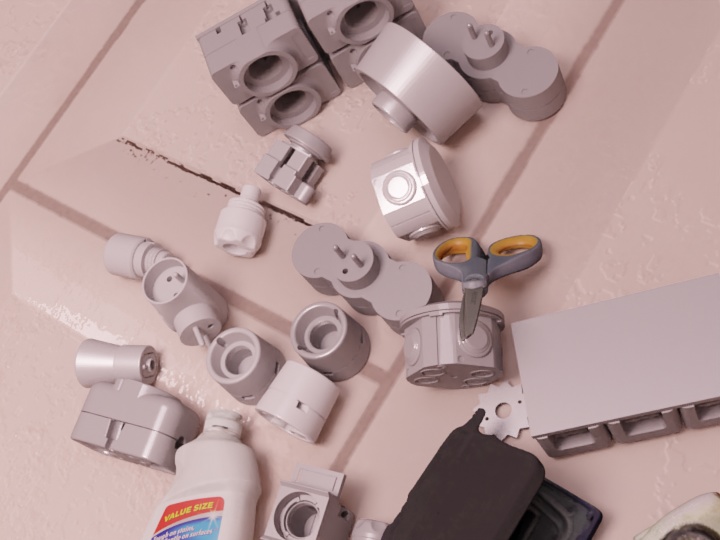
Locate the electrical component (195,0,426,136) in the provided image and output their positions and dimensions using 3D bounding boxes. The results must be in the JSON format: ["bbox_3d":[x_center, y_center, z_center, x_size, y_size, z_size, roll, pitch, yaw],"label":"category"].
[{"bbox_3d":[-0.038,-0.206,0.980,0.186,0.105,0.060,-27,58,8],"label":"electrical component"}]

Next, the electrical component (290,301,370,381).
[{"bbox_3d":[-0.025,0.057,0.876,0.055,0.047,0.055,-10,62,18],"label":"electrical component"}]

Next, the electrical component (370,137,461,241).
[{"bbox_3d":[0.047,-0.065,0.889,0.051,0.080,0.080,-22,58,18],"label":"electrical component"}]

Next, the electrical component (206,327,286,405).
[{"bbox_3d":[-0.096,0.079,0.895,0.055,0.047,0.055,-10,62,18],"label":"electrical component"}]

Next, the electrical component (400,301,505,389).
[{"bbox_3d":[0.071,0.057,0.817,0.080,0.080,0.051,-8,68,19],"label":"electrical component"}]

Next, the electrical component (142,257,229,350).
[{"bbox_3d":[-0.143,0.038,0.918,0.044,0.077,0.079,-32,57,5],"label":"electrical component"}]

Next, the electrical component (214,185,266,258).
[{"bbox_3d":[-0.105,-0.046,0.964,0.043,0.043,0.062,3,65,24],"label":"electrical component"}]

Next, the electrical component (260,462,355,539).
[{"bbox_3d":[-0.036,0.190,0.804,0.042,0.064,0.081,9,68,28],"label":"electrical component"}]

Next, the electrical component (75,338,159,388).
[{"bbox_3d":[-0.211,0.083,0.947,0.065,0.044,0.044,0,65,18],"label":"electrical component"}]

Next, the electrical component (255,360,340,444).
[{"bbox_3d":[-0.049,0.104,0.859,0.055,0.055,0.047,21,71,30],"label":"electrical component"}]

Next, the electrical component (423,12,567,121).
[{"bbox_3d":[0.110,-0.186,0.926,0.138,0.073,0.052,33,81,32],"label":"electrical component"}]

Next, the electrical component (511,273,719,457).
[{"bbox_3d":[0.194,0.071,0.768,0.150,0.061,0.089,-15,60,16],"label":"electrical component"}]

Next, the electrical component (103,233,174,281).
[{"bbox_3d":[-0.199,-0.010,0.988,0.078,0.040,0.040,10,69,26],"label":"electrical component"}]

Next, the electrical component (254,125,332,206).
[{"bbox_3d":[-0.057,-0.097,0.970,0.066,0.048,0.055,32,88,32],"label":"electrical component"}]

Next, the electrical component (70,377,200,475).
[{"bbox_3d":[-0.187,0.129,0.904,0.095,0.053,0.059,10,69,27],"label":"electrical component"}]

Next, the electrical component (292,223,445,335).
[{"bbox_3d":[0.000,0.000,0.879,0.138,0.073,0.052,27,77,31],"label":"electrical component"}]

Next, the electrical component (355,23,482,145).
[{"bbox_3d":[0.044,-0.152,0.920,0.060,0.108,0.108,-49,57,2],"label":"electrical component"}]

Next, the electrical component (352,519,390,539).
[{"bbox_3d":[0.007,0.216,0.790,0.035,0.035,0.061,4,69,25],"label":"electrical component"}]
